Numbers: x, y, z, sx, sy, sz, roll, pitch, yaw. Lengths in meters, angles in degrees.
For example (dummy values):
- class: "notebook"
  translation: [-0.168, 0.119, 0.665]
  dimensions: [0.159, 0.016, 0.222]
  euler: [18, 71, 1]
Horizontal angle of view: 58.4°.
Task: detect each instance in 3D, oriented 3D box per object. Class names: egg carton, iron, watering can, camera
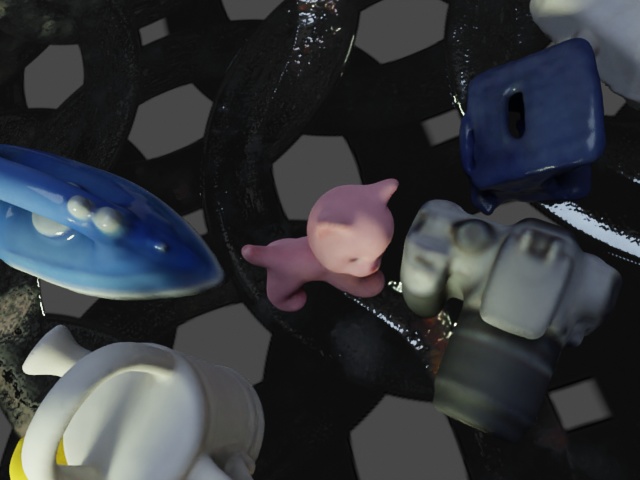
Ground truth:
- class: "egg carton"
  translation: [0.248, -0.177, 0.459]
  dimensions: [0.107, 0.069, 0.150]
  euler: [-37, 65, -1]
- class: "iron"
  translation: [-0.214, -0.024, 0.487]
  dimensions: [0.257, 0.142, 0.119]
  euler: [16, 75, 20]
- class: "watering can"
  translation: [-0.122, 0.118, 0.378]
  dimensions: [0.172, 0.194, 0.101]
  euler: [6, 71, 18]
- class: "camera"
  translation: [0.113, 0.055, 0.390]
  dimensions: [0.142, 0.101, 0.137]
  euler: [20, 76, 21]

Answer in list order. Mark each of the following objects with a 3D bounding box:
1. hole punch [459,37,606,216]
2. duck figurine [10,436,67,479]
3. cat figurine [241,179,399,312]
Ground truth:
- class: "hole punch"
  translation: [0.158, -0.085, 0.437]
  dimensions: [0.101, 0.091, 0.108]
  euler: [-3, 69, 14]
- class: "duck figurine"
  translation: [-0.198, 0.167, 0.439]
  dimensions: [0.077, 0.086, 0.104]
  euler: [-30, 65, 3]
- class: "cat figurine"
  translation: [0.004, 0.002, 0.431]
  dimensions: [0.127, 0.118, 0.067]
  euler: [-14, 66, 10]
